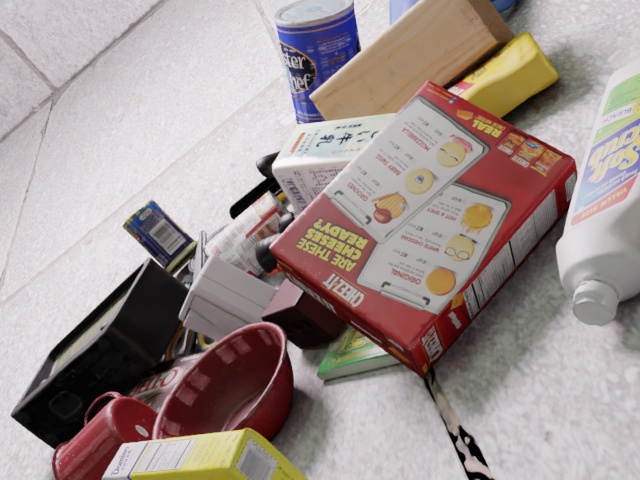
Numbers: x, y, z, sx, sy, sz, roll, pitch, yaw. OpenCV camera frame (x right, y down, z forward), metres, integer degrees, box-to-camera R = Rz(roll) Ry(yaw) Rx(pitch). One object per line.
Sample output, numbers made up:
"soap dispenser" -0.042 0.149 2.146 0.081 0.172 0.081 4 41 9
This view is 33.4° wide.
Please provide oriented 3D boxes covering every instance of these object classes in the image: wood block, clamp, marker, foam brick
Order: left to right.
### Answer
"marker" -0.166 0.084 1.278 0.020 0.020 0.121 -31 26 23
"clamp" -0.017 -0.096 1.280 0.209 0.036 0.165 -32 -6 -31
"foam brick" -0.010 0.064 1.011 0.051 0.053 0.078 -59 15 -26
"clamp" -0.007 0.001 1.112 0.172 0.120 0.039 147 123 -66
"wood block" 0.103 -0.189 1.177 0.206 0.090 0.090 -38 -7 27

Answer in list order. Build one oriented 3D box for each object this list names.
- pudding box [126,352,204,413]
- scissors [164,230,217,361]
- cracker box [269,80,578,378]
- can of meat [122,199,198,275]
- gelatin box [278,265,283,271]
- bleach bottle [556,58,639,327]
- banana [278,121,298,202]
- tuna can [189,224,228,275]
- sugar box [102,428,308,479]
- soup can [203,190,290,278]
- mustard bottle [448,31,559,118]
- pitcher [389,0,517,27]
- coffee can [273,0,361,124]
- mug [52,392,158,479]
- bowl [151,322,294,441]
"pudding box" -0.162 0.167 1.105 0.114 0.039 0.090 -16 35 45
"scissors" -0.127 0.062 1.211 0.096 0.016 0.201 -13 49 36
"cracker box" 0.090 -0.014 0.909 0.164 0.072 0.213 35 76 32
"can of meat" -0.201 -0.003 1.356 0.057 0.084 0.102 -45 0 -6
"gelatin box" 0.015 0.010 1.017 0.073 0.089 0.030 -19 75 51
"bleach bottle" 0.243 -0.041 0.813 0.103 0.068 0.250 -18 35 46
"banana" -0.027 -0.112 1.382 0.070 0.037 0.197 -45 15 42
"tuna can" -0.118 0.019 1.296 0.086 0.033 0.086 -34 25 18
"sugar box" -0.092 0.203 0.872 0.177 0.093 0.048 -19 32 43
"soup can" -0.074 0.002 1.216 0.102 0.068 0.068 -41 24 4
"mustard bottle" 0.154 -0.138 1.116 0.192 0.058 0.096 -35 17 16
"pitcher" 0.156 -0.298 1.320 0.149 0.145 0.242 -45 22 34
"coffee can" 0.005 -0.228 1.359 0.103 0.140 0.103 -10 28 5
"mug" -0.194 0.195 1.014 0.082 0.093 0.117 -45 43 18
"bowl" -0.078 0.153 0.979 0.162 0.055 0.162 -34 25 18
